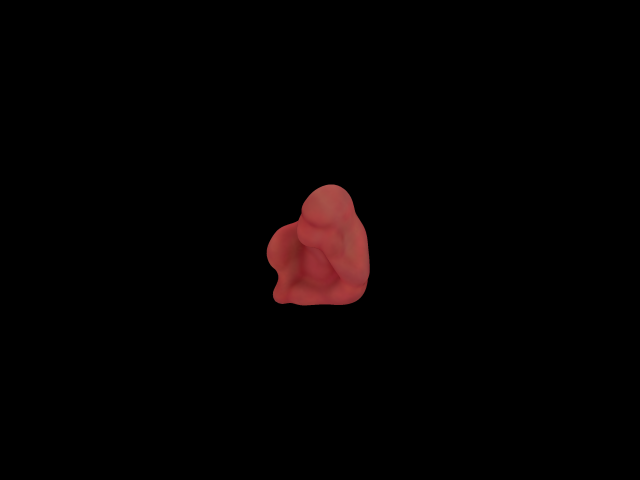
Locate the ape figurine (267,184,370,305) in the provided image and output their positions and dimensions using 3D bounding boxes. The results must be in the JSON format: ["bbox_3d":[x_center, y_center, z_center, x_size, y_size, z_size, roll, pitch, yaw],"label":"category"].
[{"bbox_3d":[0.004,0.001,0.400,0.076,0.092,0.077,-31,50,-30],"label":"ape figurine"}]
